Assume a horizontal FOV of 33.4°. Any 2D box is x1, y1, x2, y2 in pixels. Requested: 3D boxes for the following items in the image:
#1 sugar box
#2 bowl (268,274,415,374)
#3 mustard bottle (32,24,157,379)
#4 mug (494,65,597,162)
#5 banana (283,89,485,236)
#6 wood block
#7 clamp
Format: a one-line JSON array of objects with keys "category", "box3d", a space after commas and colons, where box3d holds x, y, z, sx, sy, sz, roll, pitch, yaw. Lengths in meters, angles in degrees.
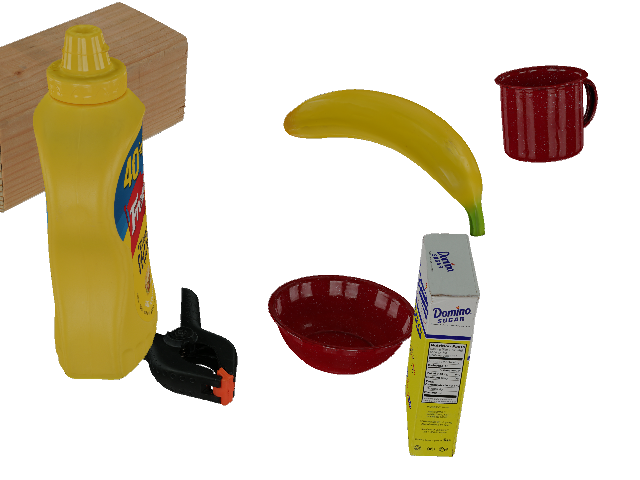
[{"category": "sugar box", "box3d": [0.101, 0.091, 0.914, 0.048, 0.176, 0.093, 0, 33, 0]}, {"category": "bowl", "box3d": [0.022, 0.098, 1.155, 0.162, 0.055, 0.162, 5, 26, -3]}, {"category": "mustard bottle", "box3d": [-0.123, -0.024, 0.588, 0.058, 0.192, 0.096, 2, 30, 1]}, {"category": "mug", "box3d": [0.238, -0.133, 1.103, 0.117, 0.081, 0.093, -18, 23, -27]}, {"category": "banana", "box3d": [0.049, -0.075, 0.794, 0.198, 0.070, 0.037, 33, 20, 33]}, {"category": "wood block", "box3d": [-0.216, -0.119, 0.906, 0.090, 0.091, 0.205, 31, 43, 25]}, {"category": "clamp", "box3d": [-0.125, 0.095, 0.989, 0.172, 0.039, 0.120, 28, 42, 35]}]
